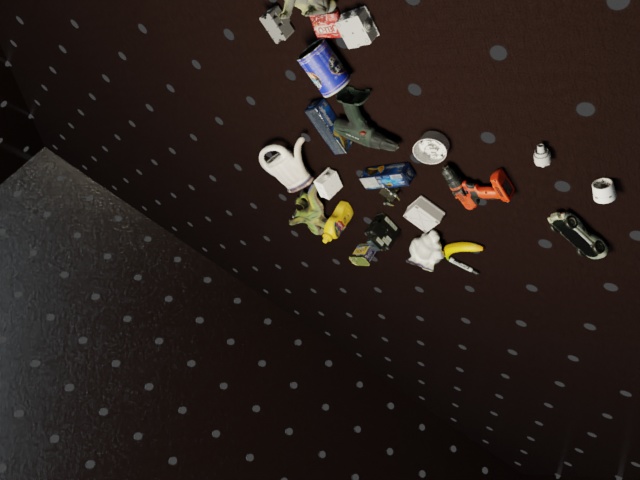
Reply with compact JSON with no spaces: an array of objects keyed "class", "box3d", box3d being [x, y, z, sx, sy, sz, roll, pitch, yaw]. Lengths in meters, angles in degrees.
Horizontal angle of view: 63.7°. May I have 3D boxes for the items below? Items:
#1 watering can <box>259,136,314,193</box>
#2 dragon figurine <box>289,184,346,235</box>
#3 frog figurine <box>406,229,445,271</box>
[{"class":"watering can","box3d":[-0.110,-0.293,2.016,0.221,0.106,0.346,47,152,-23]},{"class":"dragon figurine","box3d":[0.007,-0.112,2.223,0.242,0.124,0.404,22,157,-12]},{"class":"frog figurine","box3d":[0.414,0.025,1.970,0.139,0.123,0.157,34,119,41]}]
